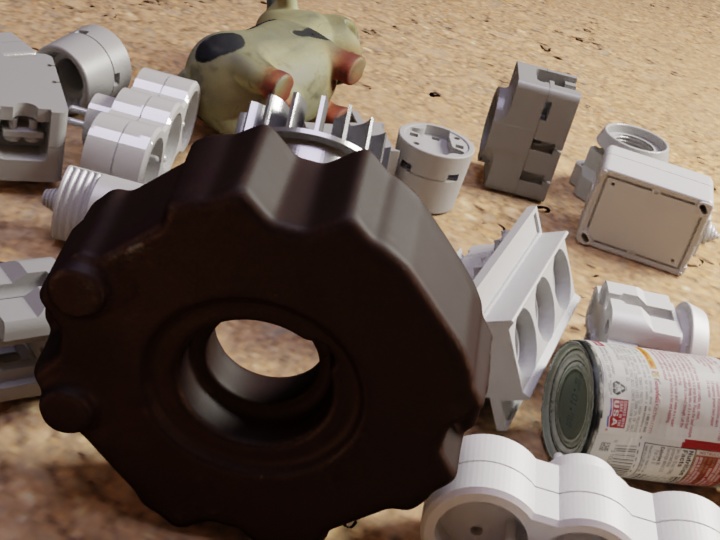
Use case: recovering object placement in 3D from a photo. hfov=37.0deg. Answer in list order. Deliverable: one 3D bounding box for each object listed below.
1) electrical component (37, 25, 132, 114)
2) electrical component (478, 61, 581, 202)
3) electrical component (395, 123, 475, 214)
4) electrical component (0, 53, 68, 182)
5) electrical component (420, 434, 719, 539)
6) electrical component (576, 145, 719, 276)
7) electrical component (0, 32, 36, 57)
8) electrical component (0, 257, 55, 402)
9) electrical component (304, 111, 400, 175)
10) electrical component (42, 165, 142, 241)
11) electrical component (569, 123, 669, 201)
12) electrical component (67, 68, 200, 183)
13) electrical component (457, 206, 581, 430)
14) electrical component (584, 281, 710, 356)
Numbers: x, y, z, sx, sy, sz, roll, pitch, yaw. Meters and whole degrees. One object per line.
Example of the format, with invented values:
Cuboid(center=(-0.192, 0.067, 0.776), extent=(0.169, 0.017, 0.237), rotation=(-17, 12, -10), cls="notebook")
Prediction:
Cuboid(center=(-0.199, -0.142, 0.766), extent=(0.055, 0.055, 0.047), rotation=(24, 34, 15), cls="electrical component")
Cuboid(center=(0.125, -0.106, 0.817), extent=(0.056, 0.089, 0.050), rotation=(14, 30, -2), cls="electrical component")
Cuboid(center=(0.049, -0.072, 0.766), extent=(0.055, 0.047, 0.055), rotation=(11, 30, -7), cls="electrical component")
Cuboid(center=(-0.216, -0.094, 0.674), extent=(0.050, 0.055, 0.089), rotation=(0, 33, -24), cls="electrical component")
Cuboid(center=(0.098, 0.107, 0.479), extent=(0.138, 0.052, 0.073), rotation=(16, 29, 1), cls="electrical component")
Cuboid(center=(0.213, -0.043, 0.781), extent=(0.096, 0.061, 0.061), rotation=(19, 30, 7), cls="electrical component")
Cuboid(center=(-0.277, -0.138, 0.730), extent=(0.083, 0.047, 0.076), rotation=(-16, 41, -42), cls="electrical component")
Cuboid(center=(-0.164, 0.028, 0.491), extent=(0.057, 0.058, 0.078), rotation=(-8, 37, -39), cls="electrical component")
Cuboid(center=(-0.011, -0.077, 0.754), extent=(0.064, 0.042, 0.081), rotation=(1, 32, -16), cls="electrical component")
Cuboid(center=(-0.141, -0.031, 0.615), extent=(0.081, 0.043, 0.043), rotation=(15, 30, 0), cls="electrical component")
Cuboid(center=(0.207, -0.078, 0.841), extent=(0.058, 0.057, 0.078), rotation=(-12, 39, -39), cls="electrical component")
Cuboid(center=(-0.158, -0.093, 0.703), extent=(0.074, 0.052, 0.138), rotation=(15, 30, 0), cls="electrical component")
Cuboid(center=(0.075, 0.023, 0.594), extent=(0.063, 0.078, 0.121), rotation=(-5, 21, 26), cls="electrical component")
Cuboid(center=(0.163, 0.042, 0.616), extent=(0.057, 0.058, 0.078), rotation=(12, 29, 0), cls="electrical component")
